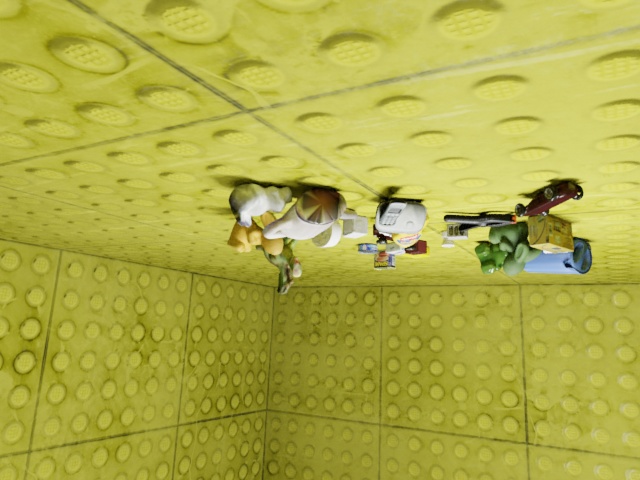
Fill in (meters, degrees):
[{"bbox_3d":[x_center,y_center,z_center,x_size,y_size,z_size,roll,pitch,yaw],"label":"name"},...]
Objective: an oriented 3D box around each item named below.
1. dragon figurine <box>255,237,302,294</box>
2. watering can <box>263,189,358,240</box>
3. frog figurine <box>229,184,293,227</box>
[{"bbox_3d":[-0.172,0.099,2.096,0.122,0.245,0.406,4,168,-27],"label":"dragon figurine"},{"bbox_3d":[0.004,-0.074,1.473,0.350,0.105,0.221,-16,169,-31],"label":"watering can"},{"bbox_3d":[-0.161,-0.113,1.390,0.159,0.124,0.135,-35,154,1],"label":"frog figurine"}]
